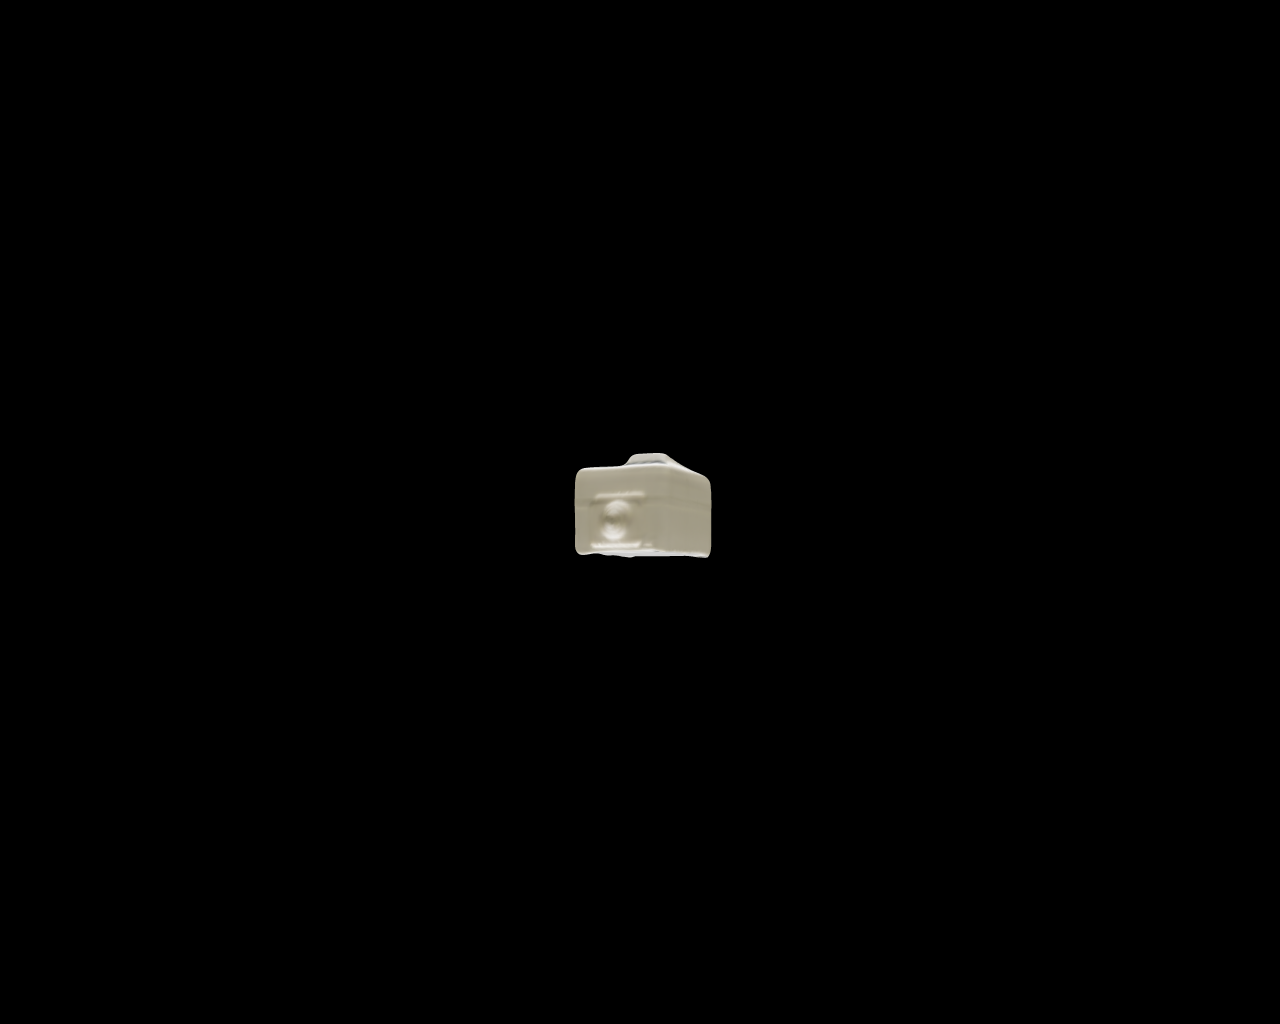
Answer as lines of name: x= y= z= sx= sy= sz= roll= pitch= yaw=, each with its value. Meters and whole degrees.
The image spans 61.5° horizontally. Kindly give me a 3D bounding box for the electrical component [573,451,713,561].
electrical component: x=0.001 y=-0.003 z=0.650 sx=0.062 sy=0.061 sz=0.096 roll=-2 pitch=-5 yaw=24
